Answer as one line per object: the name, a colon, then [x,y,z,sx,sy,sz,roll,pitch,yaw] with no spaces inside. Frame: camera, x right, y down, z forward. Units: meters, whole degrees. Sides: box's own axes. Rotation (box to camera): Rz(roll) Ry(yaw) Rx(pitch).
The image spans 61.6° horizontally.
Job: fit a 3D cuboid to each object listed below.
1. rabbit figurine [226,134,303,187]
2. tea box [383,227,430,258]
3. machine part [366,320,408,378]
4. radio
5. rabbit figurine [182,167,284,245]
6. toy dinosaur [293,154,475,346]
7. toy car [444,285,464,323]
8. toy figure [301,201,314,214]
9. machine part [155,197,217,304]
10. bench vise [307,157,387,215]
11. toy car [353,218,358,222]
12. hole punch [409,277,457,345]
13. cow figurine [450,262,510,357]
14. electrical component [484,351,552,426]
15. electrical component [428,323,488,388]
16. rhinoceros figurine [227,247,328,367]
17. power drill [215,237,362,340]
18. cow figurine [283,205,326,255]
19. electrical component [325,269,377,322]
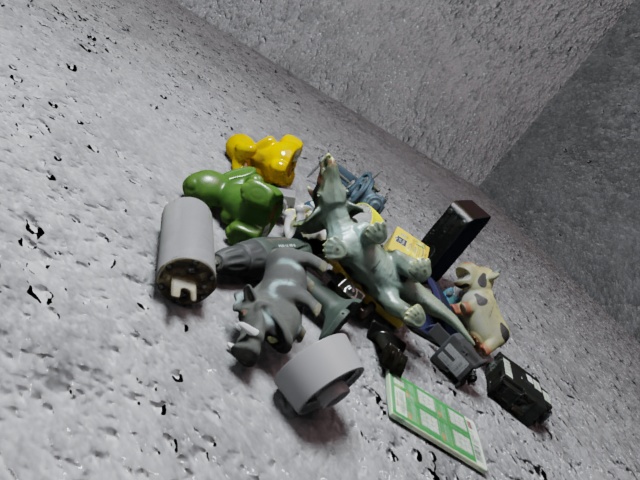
rabbit figurine: [-0.145,-0.187,1.237,0.173,0.121,0.162,25,28,9]
tea box: [0.190,0.041,1.232,0.098,0.068,0.170,34,24,1]
machine part: [0.117,0.180,0.913,0.084,0.039,0.139,42,6,-9]
radio: [0.312,0.008,1.342,0.073,0.229,0.131,46,27,26]
rabbit figurine: [-0.154,-0.084,0.959,0.170,0.121,0.159,23,26,6]
toy dinosaur: [0.099,0.042,0.960,0.404,0.131,0.192,48,-1,-13]
toy car: [0.342,0.148,1.262,0.109,0.103,0.161,40,23,7]
toy figure: [-0.027,-0.049,1.165,0.064,0.057,0.154,13,20,9]
machine part: [-0.186,0.010,0.752,0.079,0.079,0.243,26,22,-26]
bench vise: [0.091,-0.155,1.494,0.240,0.129,0.224,37,20,-17]
toy car: [0.060,-0.006,1.214,0.089,0.053,0.202,27,26,-35]
hole punch: [0.243,0.151,1.122,0.115,0.092,0.142,34,17,-17]
cow figurine: [0.350,0.139,1.162,0.127,0.085,0.195,-20,84,-23]
electrical component: [0.399,0.304,1.079,0.134,0.058,0.115,38,22,3]
electrical component: [0.250,0.210,1.019,0.119,0.075,0.047,51,24,25]
rhinoceros figurine: [-0.058,0.083,0.717,0.112,0.073,0.190,27,47,-8]
power drill: [-0.045,0.074,0.855,0.207,0.086,0.232,35,19,15]
cow figurine: [0.000,-0.003,1.075,0.167,0.068,0.098,19,69,-39]
electrical component: [0.053,0.097,0.962,0.102,0.078,0.045,39,60,20]
